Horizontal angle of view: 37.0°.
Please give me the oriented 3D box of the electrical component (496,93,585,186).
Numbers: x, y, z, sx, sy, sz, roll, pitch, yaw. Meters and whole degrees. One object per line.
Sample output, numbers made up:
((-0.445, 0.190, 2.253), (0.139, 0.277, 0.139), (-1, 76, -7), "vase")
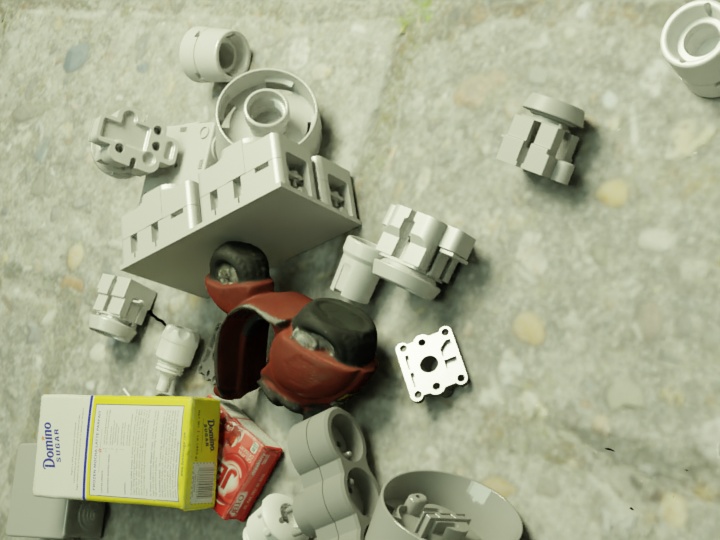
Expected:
((0.138, -0.099, 0.803), (0.066, 0.048, 0.055), (27, 100, 40), "electrical component")

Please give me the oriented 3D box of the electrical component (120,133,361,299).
((-0.108, -0.046, 0.938), (0.186, 0.105, 0.060), (-24, 61, 30), "electrical component")

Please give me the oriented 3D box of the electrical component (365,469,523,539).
((0.056, 0.182, 0.742), (0.099, 0.099, 0.064), (33, 103, 40), "electrical component")

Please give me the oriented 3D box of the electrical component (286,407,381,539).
((-0.026, 0.182, 0.825), (0.074, 0.052, 0.138), (-28, 67, 27), "electrical component")

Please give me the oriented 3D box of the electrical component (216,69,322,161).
((-0.083, -0.129, 0.967), (0.099, 0.064, 0.099), (0, 67, -1), "electrical component")

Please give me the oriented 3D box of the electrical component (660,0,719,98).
((0.239, -0.153, 0.739), (0.055, 0.047, 0.055), (-14, 67, 35), "electrical component")

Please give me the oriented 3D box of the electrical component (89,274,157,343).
((-0.235, 0.038, 1.050), (0.066, 0.048, 0.055), (8, 73, 40), "electrical component")

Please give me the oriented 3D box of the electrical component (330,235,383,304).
((0.000, 0.000, 0.882), (0.040, 0.040, 0.046), (29, 100, 40), "electrical component")

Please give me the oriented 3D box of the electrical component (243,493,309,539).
((-0.074, 0.214, 0.866), (0.062, 0.048, 0.048), (-45, 53, 26), "electrical component")

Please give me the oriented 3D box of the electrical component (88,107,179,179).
((-0.218, -0.116, 1.007), (0.057, 0.078, 0.058), (-10, 66, 57), "electrical component")

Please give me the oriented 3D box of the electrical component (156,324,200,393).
((-0.173, 0.083, 0.993), (0.035, 0.035, 0.061), (20, 91, 40), "electrical component")

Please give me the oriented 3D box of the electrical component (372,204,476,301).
((0.045, -0.012, 0.839), (0.078, 0.058, 0.057), (24, 88, 40), "electrical component")

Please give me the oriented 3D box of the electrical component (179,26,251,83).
((-0.141, -0.210, 1.053), (0.047, 0.055, 0.055), (11, 82, 36), "electrical component")

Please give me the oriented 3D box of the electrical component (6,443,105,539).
((-0.287, 0.212, 1.030), (0.100, 0.048, 0.099), (-8, 71, 36), "electrical component")

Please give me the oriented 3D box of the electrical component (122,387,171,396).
((-0.202, 0.142, 0.985), (0.077, 0.043, 0.079), (-51, 62, 13), "electrical component")

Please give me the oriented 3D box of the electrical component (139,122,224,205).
((-0.161, -0.093, 1.033), (0.100, 0.048, 0.099), (2, 76, 39), "electrical component")
